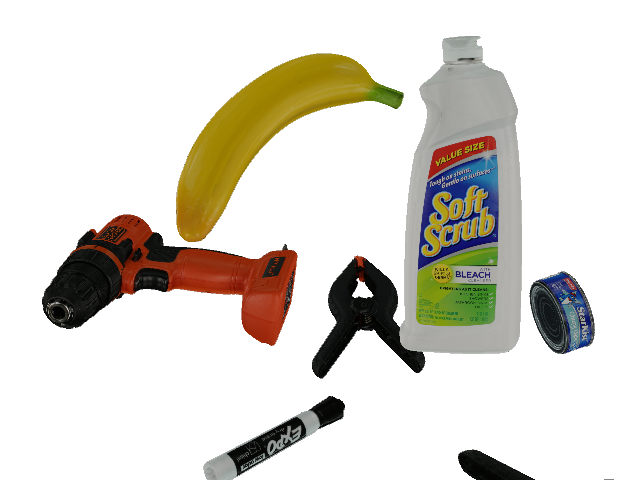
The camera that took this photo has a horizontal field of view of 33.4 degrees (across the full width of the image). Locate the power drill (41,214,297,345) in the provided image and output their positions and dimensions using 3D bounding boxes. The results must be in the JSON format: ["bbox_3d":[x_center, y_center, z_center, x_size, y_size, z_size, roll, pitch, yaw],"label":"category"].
[{"bbox_3d":[-0.120,0.036,0.891,0.187,0.057,0.184,12,23,5],"label":"power drill"}]

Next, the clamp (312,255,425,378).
[{"bbox_3d":[0.059,0.087,1.190,0.120,0.171,0.039,7,-43,3],"label":"clamp"}]

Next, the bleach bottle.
[{"bbox_3d":[0.110,-0.037,0.862,0.103,0.251,0.068,0,15,17],"label":"bleach bottle"}]

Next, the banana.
[{"bbox_3d":[-0.032,-0.074,0.696,0.197,0.070,0.037,-37,-23,-28],"label":"banana"}]

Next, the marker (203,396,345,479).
[{"bbox_3d":[-0.029,0.141,0.759,0.120,0.020,0.020,-23,14,-36],"label":"marker"}]

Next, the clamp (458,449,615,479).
[{"bbox_3d":[0.194,0.239,0.860,0.210,0.036,0.164,1,34,24],"label":"clamp"}]

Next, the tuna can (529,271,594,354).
[{"bbox_3d":[0.261,0.079,1.159,0.033,0.086,0.086,-17,3,-11],"label":"tuna can"}]
